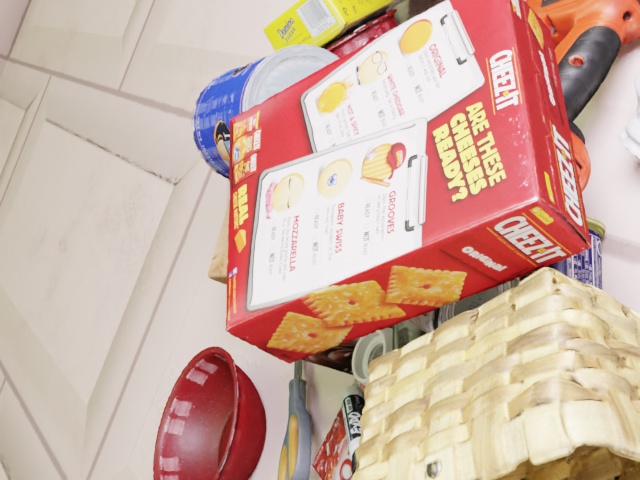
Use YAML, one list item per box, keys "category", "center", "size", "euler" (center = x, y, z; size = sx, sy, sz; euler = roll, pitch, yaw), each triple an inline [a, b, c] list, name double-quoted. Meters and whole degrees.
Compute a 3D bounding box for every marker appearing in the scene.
- category: "marker"
  center: [0.028, 0.138, 0.760]
  size: [0.020, 0.020, 0.121]
  euler: [-61, 11, 14]

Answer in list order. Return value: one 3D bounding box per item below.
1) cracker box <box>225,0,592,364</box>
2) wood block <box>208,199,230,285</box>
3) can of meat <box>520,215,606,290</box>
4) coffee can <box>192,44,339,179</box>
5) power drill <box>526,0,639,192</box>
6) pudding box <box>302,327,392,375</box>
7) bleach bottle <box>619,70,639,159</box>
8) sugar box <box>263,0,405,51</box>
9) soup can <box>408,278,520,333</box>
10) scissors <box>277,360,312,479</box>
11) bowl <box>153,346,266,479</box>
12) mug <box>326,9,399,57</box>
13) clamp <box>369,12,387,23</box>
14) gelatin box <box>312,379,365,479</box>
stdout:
- category: "cracker box"
  center: [0.043, -0.037, 0.642]
  size: [0.214, 0.072, 0.164]
  euler: [-24, 52, 31]
- category: "wood block"
  center: [-0.006, 0.002, 0.936]
  size: [0.206, 0.090, 0.091]
  euler: [-7, 65, 59]
- category: "can of meat"
  center: [0.138, 0.037, 0.701]
  size: [0.102, 0.057, 0.084]
  euler: [-27, 52, 51]
- category: "coffee can"
  center: [-0.038, -0.100, 0.885]
  size: [0.140, 0.102, 0.103]
  euler: [3, 74, 67]
- category: "power drill"
  center: [0.138, -0.092, 0.730]
  size: [0.185, 0.057, 0.187]
  euler: [-4, 51, 59]
- category: "pudding box"
  center: [0.019, 0.060, 0.829]
  size: [0.090, 0.113, 0.039]
  euler: [-47, 37, 36]
- category: "bleach bottle"
  center: [0.258, -0.154, 0.617]
  size: [0.251, 0.068, 0.102]
  euler: [-57, 30, 26]
- category: "sugar box"
  center: [0.042, -0.217, 0.937]
  size: [0.176, 0.048, 0.094]
  euler: [-38, 10, -36]
- category: "soup can"
  center: [0.070, 0.020, 0.686]
  size: [0.102, 0.068, 0.068]
  euler: [35, 102, 50]
- category: "scissors"
  center: [-0.024, 0.153, 0.940]
  size: [0.202, 0.016, 0.096]
  euler: [-96, 18, -61]
- category: "bowl"
  center: [-0.097, 0.185, 1.008]
  size: [0.162, 0.055, 0.162]
  euler: [-38, 41, 43]
- category: "mug"
  center: [0.049, -0.140, 0.908]
  size: [0.093, 0.081, 0.117]
  euler: [-33, 8, -15]
- category: "clamp"
  center: [0.035, -0.273, 1.100]
  size: [0.165, 0.036, 0.210]
  euler: [-7, 65, 57]
- category: "gelatin box"
  center: [0.035, 0.159, 0.823]
  size: [0.089, 0.030, 0.073]
  euler: [-64, 29, 11]
